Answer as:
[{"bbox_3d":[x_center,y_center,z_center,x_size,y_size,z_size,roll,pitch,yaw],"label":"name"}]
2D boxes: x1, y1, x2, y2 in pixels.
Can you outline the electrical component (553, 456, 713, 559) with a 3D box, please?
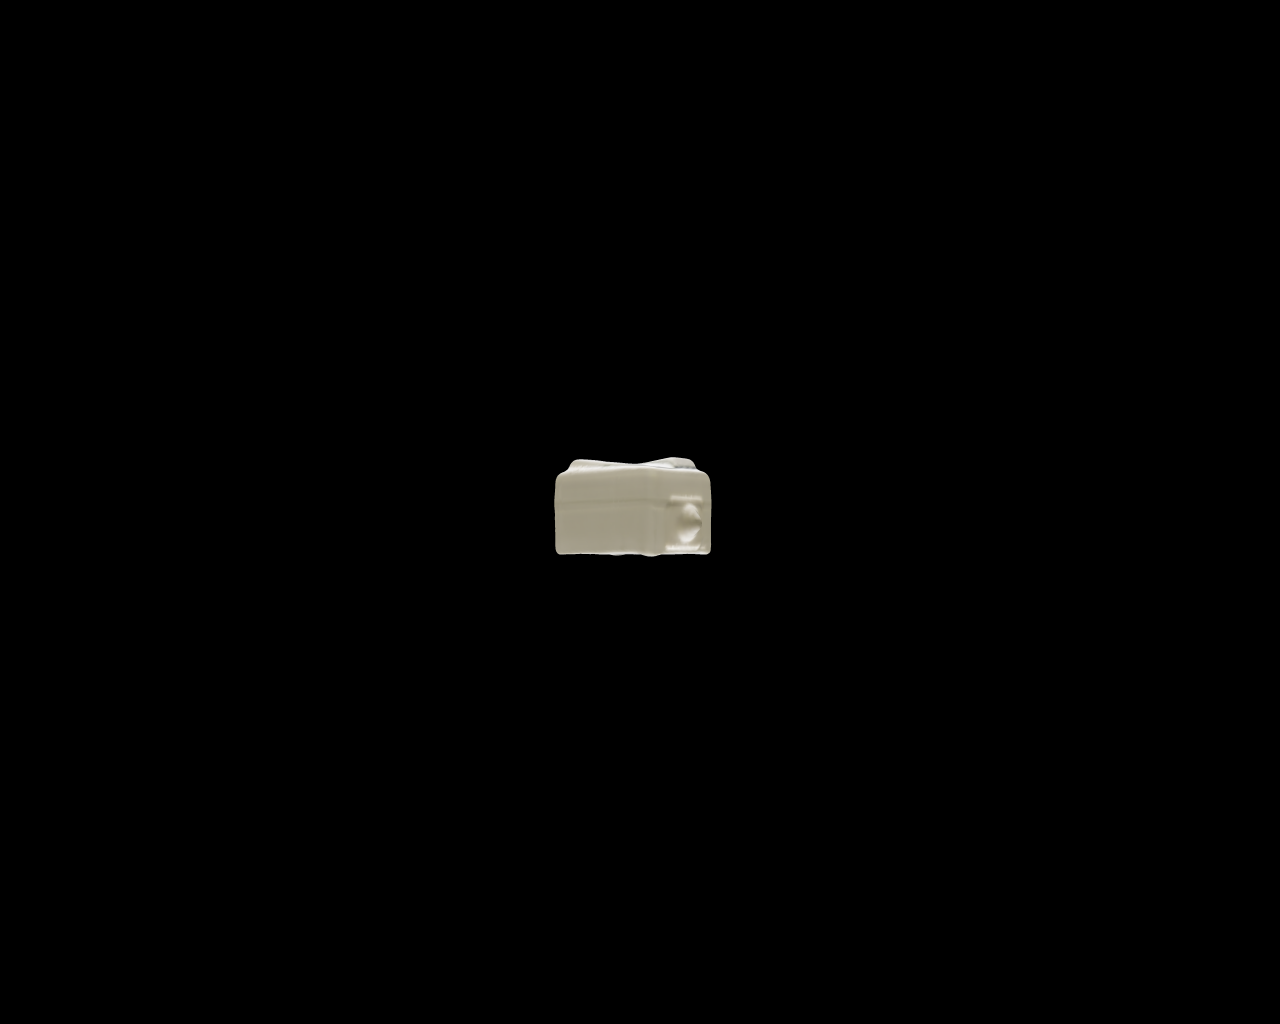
[{"bbox_3d":[0.001,-0.003,0.650,0.096,0.061,0.062,-2,-3,40],"label":"electrical component"}]
